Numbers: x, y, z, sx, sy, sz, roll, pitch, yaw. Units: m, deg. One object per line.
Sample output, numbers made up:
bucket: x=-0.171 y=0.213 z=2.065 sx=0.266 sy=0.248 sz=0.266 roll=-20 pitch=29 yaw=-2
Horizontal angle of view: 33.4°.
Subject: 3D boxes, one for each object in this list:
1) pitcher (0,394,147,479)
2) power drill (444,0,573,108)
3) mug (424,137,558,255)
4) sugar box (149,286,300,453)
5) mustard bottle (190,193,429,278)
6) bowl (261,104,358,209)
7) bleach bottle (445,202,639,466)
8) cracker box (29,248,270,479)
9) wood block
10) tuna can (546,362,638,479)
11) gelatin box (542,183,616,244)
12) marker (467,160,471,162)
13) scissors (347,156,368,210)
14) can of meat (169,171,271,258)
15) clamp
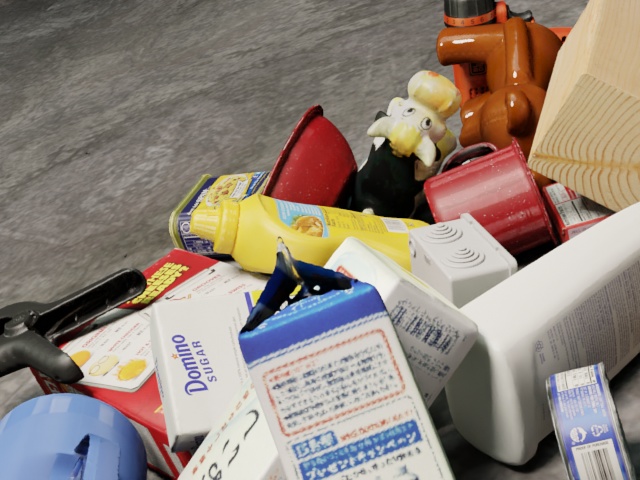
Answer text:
pitcher: x=-0.158 y=0.187 z=0.619 sx=0.149 sy=0.145 sz=0.243 roll=-19 pitch=25 yaw=5
power drill: x=0.218 y=-0.224 z=1.066 sx=0.188 sy=0.184 sz=0.057 roll=-7 pitch=32 yaw=6
mug: x=0.131 y=-0.033 z=0.856 sx=0.081 sy=0.093 sz=0.117 roll=-22 pitch=49 yaw=9
sugar box: x=-0.019 y=0.080 z=0.708 sx=0.176 sy=0.048 sz=0.093 roll=-7 pitch=64 yaw=-15
mustard bottle: x=-0.006 y=0.001 z=0.832 sx=0.191 sy=0.058 sz=0.096 roll=10 pitch=19 yaw=-12
bowl: x=-0.010 y=-0.035 z=0.939 sx=0.055 sy=0.162 sz=0.162 roll=25 pitch=41 yaw=7
bleach bottle: x=0.191 y=0.040 z=0.702 sx=0.250 sy=0.102 sz=0.068 roll=-29 pitch=31 yaw=-27
cracker box: x=-0.100 y=0.093 z=0.819 sx=0.164 sy=0.072 sz=0.214 roll=-38 pitch=31 yaw=-29
wood block: x=0.236 y=-0.120 z=0.846 sx=0.091 sy=0.090 sz=0.205 roll=27 pitch=37 yaw=1
tuna can: x=0.152 y=0.113 z=0.591 sx=0.034 sy=0.086 sz=0.086 roll=-16 pitch=28 yaw=14
gelatin box: x=0.228 y=-0.026 z=0.848 sx=0.089 sy=0.030 sz=0.073 roll=-17 pitch=29 yaw=7
marker: x=0.142 y=-0.048 z=0.958 sx=0.020 sy=0.020 sz=0.121 roll=-21 pitch=28 yaw=1
scissors: x=0.032 y=-0.066 z=1.070 sx=0.096 sy=0.016 sz=0.201 roll=-15 pitch=28 yaw=11
can of meat: x=-0.084 y=-0.025 z=1.033 sx=0.084 sy=0.057 sz=0.102 roll=-5 pitch=31 yaw=26
clamp: x=-0.220 y=0.078 z=0.812 sx=0.172 sy=0.039 sz=0.120 roll=-18 pitch=21 yaw=22
